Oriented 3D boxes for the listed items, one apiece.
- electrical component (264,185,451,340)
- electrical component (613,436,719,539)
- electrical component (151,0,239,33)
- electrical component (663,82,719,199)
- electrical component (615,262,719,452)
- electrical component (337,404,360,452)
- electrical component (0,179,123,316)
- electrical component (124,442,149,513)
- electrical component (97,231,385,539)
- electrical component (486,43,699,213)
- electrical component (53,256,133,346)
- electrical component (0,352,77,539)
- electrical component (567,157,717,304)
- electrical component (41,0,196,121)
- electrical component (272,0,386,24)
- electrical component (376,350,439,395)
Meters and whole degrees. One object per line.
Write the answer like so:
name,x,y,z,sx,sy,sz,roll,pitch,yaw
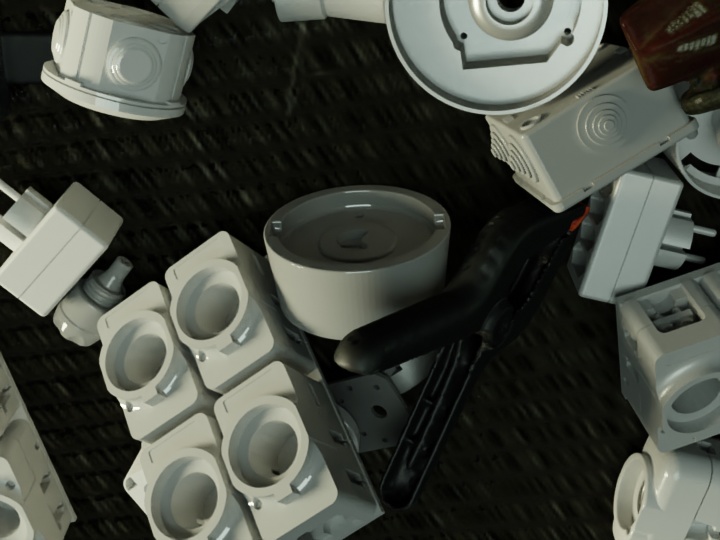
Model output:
electrical component,0.000,0.000,0.634,0.108,0.108,0.060,-3,120,2
electrical component,0.210,0.157,0.726,0.059,0.053,0.095,13,113,-5
electrical component,-0.071,-0.179,0.566,0.061,0.061,0.096,43,126,-16
electrical component,0.220,-0.093,0.625,0.099,0.064,0.099,-2,127,-3
electrical component,0.237,0.043,0.643,0.150,0.061,0.089,-19,132,-3
electrical component,-0.034,0.117,0.676,0.078,0.057,0.058,26,132,7
electrical component,-0.198,-0.025,0.656,0.077,0.047,0.066,41,108,-15
electrical component,-0.091,0.149,0.719,0.078,0.057,0.113,-26,111,23
electrical component,-0.078,0.081,0.625,0.105,0.186,0.060,-34,148,12
electrical component,0.124,-0.083,0.597,0.100,0.099,0.048,-31,107,2
electrical component,-0.165,0.017,0.681,0.035,0.035,0.061,36,107,-14
electrical component,-0.279,0.120,0.713,0.105,0.060,0.186,-14,113,7
electrical component,0.177,-0.022,0.652,0.076,0.047,0.083,12,113,-5
electrical component,-0.133,-0.117,0.598,0.080,0.080,0.051,15,108,-6
electrical component,-0.017,-0.158,0.600,0.065,0.044,0.044,-2,114,7
electrical component,0.020,0.045,0.680,0.055,0.055,0.047,-35,105,15
